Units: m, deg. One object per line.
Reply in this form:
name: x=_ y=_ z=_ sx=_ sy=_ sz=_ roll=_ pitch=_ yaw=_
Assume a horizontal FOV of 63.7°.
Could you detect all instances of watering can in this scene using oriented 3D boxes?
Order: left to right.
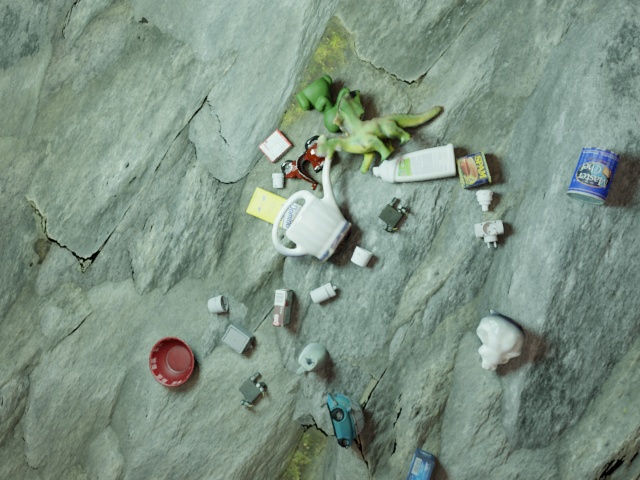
watering can: x=0.005 y=-0.081 z=1.603 sx=0.224 sy=0.104 sz=0.348 roll=36 pitch=88 yaw=-4

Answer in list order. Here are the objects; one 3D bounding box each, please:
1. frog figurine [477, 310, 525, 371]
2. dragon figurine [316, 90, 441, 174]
frog figurine: x=0.507 y=0.297 z=1.478 sx=0.137 sy=0.122 sz=0.160 roll=34 pitch=81 yaw=-7
dragon figurine: x=0.159 y=-0.364 z=1.594 sx=0.413 sy=0.121 sz=0.243 roll=-41 pitch=91 yaw=-11
